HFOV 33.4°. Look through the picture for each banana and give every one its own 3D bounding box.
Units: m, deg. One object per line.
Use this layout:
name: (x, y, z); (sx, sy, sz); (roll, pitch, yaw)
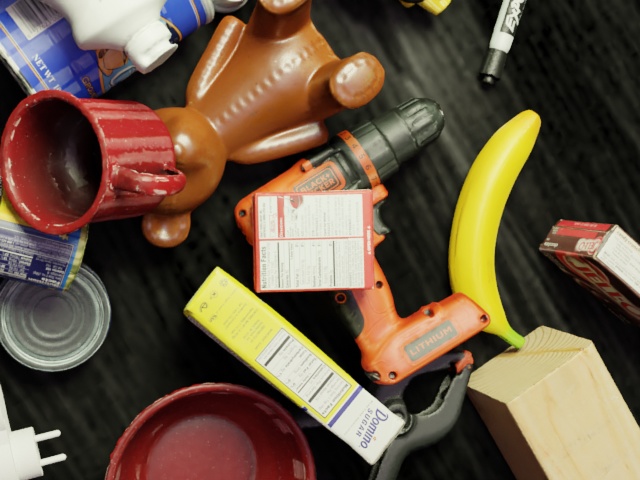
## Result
banana: (0.140, -0.010, 0.878); (0.069, 0.037, 0.198); (2, 95, -24)

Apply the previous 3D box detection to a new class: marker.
marker: (0.156, -0.186, 0.875); (0.020, 0.020, 0.121); (18, 90, -16)

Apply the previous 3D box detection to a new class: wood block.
wood block: (0.217, 0.185, 0.885); (0.090, 0.091, 0.206); (-33, 102, -11)

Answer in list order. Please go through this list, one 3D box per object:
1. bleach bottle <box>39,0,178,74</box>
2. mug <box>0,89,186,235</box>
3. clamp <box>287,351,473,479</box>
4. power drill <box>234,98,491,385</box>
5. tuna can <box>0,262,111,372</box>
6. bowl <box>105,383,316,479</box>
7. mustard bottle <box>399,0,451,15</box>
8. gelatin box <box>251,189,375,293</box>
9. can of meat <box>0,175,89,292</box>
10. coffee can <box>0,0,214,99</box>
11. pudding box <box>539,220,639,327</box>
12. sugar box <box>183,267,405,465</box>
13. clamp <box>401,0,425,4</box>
bleach bottle: (-0.187, -0.204, 0.667); (0.102, 0.068, 0.251); (-41, 93, -9)
mug: (-0.141, -0.050, 0.706); (0.117, 0.081, 0.093); (14, 103, 28)
clamp: (0.060, 0.156, 0.867); (0.171, 0.039, 0.120); (-29, 98, -9)
power drill: (0.053, 0.003, 0.831); (0.184, 0.057, 0.187); (-32, 90, -4)
tuna can: (-0.199, 0.054, 0.794); (0.086, 0.034, 0.086); (-1, 95, -15)
bowl: (-0.087, 0.184, 0.823); (0.162, 0.055, 0.162); (-1, 95, -15)
mustard bottle: (0.028, -0.245, 0.816); (0.191, 0.058, 0.096); (42, 85, -15)
gelatin box: (-0.005, 0.001, 0.783); (0.089, 0.030, 0.073); (-2, 90, -3)
can of meat: (-0.209, -0.015, 0.752); (0.083, 0.102, 0.057); (15, 124, -18)
coffee can: (-0.160, -0.160, 0.750); (0.140, 0.103, 0.103); (-37, 103, -9)
pudding box: (0.248, 0.030, 0.881); (0.113, 0.090, 0.039); (36, 84, -15)
sugar box: (-0.022, 0.092, 0.796); (0.176, 0.093, 0.048); (37, 84, -3)
clamp: (-0.015, -0.238, 0.762); (0.210, 0.036, 0.164); (-11, 104, -4)
